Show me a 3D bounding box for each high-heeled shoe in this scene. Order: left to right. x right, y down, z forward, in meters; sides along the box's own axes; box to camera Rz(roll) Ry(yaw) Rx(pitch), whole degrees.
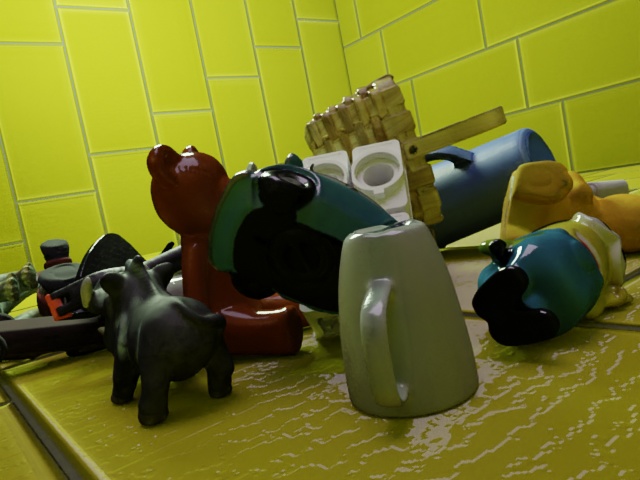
[{"bbox_3d":[-0.276,0.069,0.723,0.145,0.086,0.249,-53,-6,13],"label":"high-heeled shoe"}]

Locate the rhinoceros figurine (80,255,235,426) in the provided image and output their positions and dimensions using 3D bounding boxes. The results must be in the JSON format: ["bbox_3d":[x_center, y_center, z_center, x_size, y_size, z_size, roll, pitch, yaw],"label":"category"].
[{"bbox_3d":[-0.140,0.069,0.428,0.073,0.112,0.190,-17,15,-34],"label":"rhinoceros figurine"}]

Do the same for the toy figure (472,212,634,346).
[{"bbox_3d":[0.173,0.026,0.413,0.089,0.082,0.180,-3,12,45],"label":"toy figure"}]

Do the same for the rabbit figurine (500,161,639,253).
[{"bbox_3d":[0.303,-0.019,0.626,0.173,0.121,0.162,5,0,18],"label":"rabbit figurine"}]

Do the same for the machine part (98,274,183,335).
[{"bbox_3d":[-0.118,0.067,0.597,0.243,0.079,0.079,-13,5,-37],"label":"machine part"}]

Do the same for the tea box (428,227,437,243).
[{"bbox_3d":[0.098,0.019,0.719,0.098,0.068,0.169,-11,6,4],"label":"tea box"}]

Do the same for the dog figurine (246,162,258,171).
[{"bbox_3d":[-0.035,-0.030,0.879,0.190,0.172,0.121,14,-49,-32],"label":"dog figurine"}]

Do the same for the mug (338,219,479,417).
[{"bbox_3d":[0.043,0.045,0.324,0.081,0.107,0.109,-10,3,27],"label":"mug"}]

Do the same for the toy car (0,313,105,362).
[{"bbox_3d":[-0.292,0.108,0.611,0.202,0.053,0.089,-3,6,-23],"label":"toy car"}]

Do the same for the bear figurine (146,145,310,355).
[{"bbox_3d":[-0.084,0.003,0.505,0.132,0.195,0.120,-5,4,7],"label":"bear figurine"}]

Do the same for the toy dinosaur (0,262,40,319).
[{"bbox_3d":[-0.487,0.112,0.734,0.192,0.131,0.405,-12,-1,-15],"label":"toy dinosaur"}]

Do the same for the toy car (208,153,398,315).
[{"bbox_3d":[0.003,-0.007,0.422,0.162,0.109,0.103,19,35,-3],"label":"toy car"}]

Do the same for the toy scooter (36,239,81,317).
[{"bbox_3d":[-0.351,0.085,0.746,0.075,0.135,0.184,-9,22,-29],"label":"toy scooter"}]
